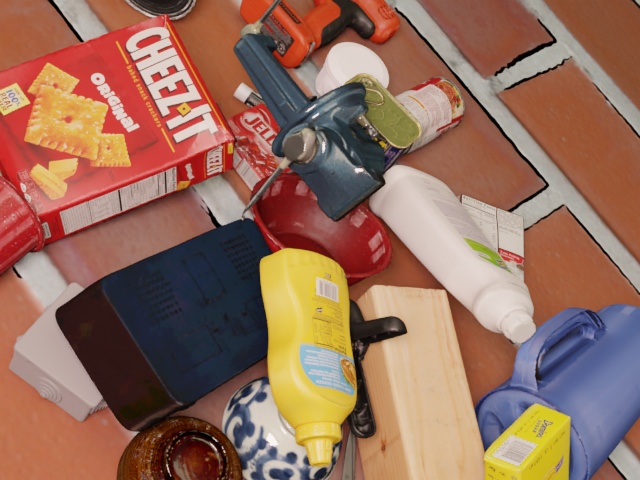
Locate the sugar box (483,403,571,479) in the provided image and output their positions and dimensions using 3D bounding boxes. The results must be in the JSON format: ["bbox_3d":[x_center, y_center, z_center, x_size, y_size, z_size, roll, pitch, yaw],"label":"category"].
[{"bbox_3d":[0.196,0.253,1.007,0.048,0.176,0.093,17,37,39],"label":"sugar box"}]

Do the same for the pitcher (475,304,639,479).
[{"bbox_3d":[0.278,0.153,1.130,0.145,0.149,0.242,47,47,13],"label":"pitcher"}]

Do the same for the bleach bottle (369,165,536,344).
[{"bbox_3d":[0.146,0.018,1.122,0.102,0.068,0.251,18,25,-34],"label":"bleach bottle"}]

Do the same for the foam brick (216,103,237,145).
[{"bbox_3d":[-0.139,-0.106,1.132,0.078,0.053,0.051,-16,69,-34],"label":"foam brick"}]

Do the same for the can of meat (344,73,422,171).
[{"bbox_3d":[0.054,-0.126,1.226,0.102,0.084,0.057,46,50,6],"label":"can of meat"}]

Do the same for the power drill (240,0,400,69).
[{"bbox_3d":[-0.009,-0.302,1.323,0.187,0.057,0.184,-34,80,-39],"label":"power drill"}]

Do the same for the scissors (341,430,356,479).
[{"bbox_3d":[0.038,0.282,0.998,0.096,0.016,0.201,31,51,-9],"label":"scissors"}]

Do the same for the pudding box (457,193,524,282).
[{"bbox_3d":[0.191,0.010,1.241,0.090,0.039,0.113,19,51,-15],"label":"pudding box"}]

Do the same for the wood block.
[{"bbox_3d":[0.088,0.158,1.057,0.090,0.091,0.206,5,58,-25],"label":"wood block"}]

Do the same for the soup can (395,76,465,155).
[{"bbox_3d":[0.118,-0.149,1.286,0.102,0.069,0.068,-30,77,-37],"label":"soup can"}]

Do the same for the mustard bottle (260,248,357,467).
[{"bbox_3d":[-0.007,0.109,0.964,0.096,0.058,0.191,25,51,-48],"label":"mustard bottle"}]

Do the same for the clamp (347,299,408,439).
[{"bbox_3d":[0.032,0.097,1.036,0.039,0.120,0.172,14,22,-30],"label":"clamp"}]

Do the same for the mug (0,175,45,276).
[{"bbox_3d":[-0.318,-0.007,0.959,0.117,0.093,0.081,23,50,27],"label":"mug"}]

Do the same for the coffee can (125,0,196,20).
[{"bbox_3d":[-0.167,-0.338,1.234,0.102,0.103,0.140,28,51,-9],"label":"coffee can"}]

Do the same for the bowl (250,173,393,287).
[{"bbox_3d":[-0.007,0.001,1.113,0.162,0.055,0.162,19,34,-14],"label":"bowl"}]

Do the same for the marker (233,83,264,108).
[{"bbox_3d":[-0.045,-0.138,1.224,0.121,0.020,0.020,35,50,-4],"label":"marker"}]

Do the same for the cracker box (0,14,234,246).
[{"bbox_3d":[-0.213,-0.111,1.045,0.213,0.072,0.164,-24,71,-16],"label":"cracker box"}]

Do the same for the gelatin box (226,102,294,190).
[{"bbox_3d":[-0.067,-0.102,1.182,0.073,0.030,0.089,-31,78,-38],"label":"gelatin box"}]
